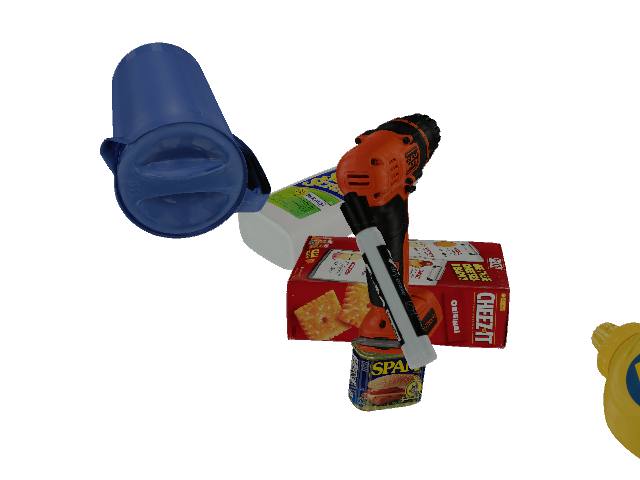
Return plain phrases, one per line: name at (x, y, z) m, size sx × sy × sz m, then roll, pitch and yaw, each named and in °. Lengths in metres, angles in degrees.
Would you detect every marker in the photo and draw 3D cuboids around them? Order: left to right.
marker at (0.042, 0.023, 0.679) m, size 0.020 × 0.121 × 0.020 m, roll -21°, pitch -16°, yaw -7°

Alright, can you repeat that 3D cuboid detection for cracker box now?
cracker box at (0.081, 0.051, 1.098) m, size 0.214 × 0.072 × 0.164 m, roll 3°, pitch 16°, yaw 6°

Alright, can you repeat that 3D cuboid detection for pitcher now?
pitcher at (-0.153, -0.115, 1.150) m, size 0.145 × 0.149 × 0.243 m, roll -21°, pitch 36°, yaw 0°

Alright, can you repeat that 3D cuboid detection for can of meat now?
can of meat at (0.088, 0.172, 1.404) m, size 0.102 × 0.084 × 0.057 m, roll -4°, pitch 25°, yaw -20°

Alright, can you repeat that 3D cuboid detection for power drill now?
power drill at (0.068, -0.010, 0.921) m, size 0.057 × 0.188 × 0.184 m, roll 0°, pitch 17°, yaw 24°

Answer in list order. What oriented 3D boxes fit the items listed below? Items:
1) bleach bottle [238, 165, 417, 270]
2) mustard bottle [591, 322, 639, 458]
bleach bottle at (0.026, -0.055, 1.303) m, size 0.250 × 0.068 × 0.103 m, roll -30°, pitch 44°, yaw -33°
mustard bottle at (0.220, 0.100, 0.610) m, size 0.096 × 0.058 × 0.192 m, roll -18°, pitch 31°, yaw -17°
